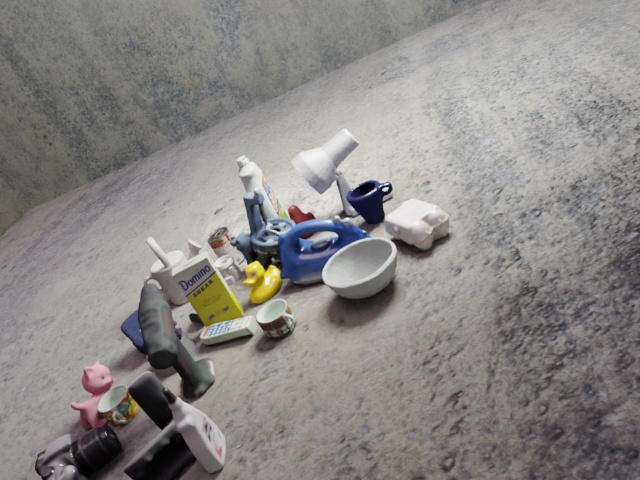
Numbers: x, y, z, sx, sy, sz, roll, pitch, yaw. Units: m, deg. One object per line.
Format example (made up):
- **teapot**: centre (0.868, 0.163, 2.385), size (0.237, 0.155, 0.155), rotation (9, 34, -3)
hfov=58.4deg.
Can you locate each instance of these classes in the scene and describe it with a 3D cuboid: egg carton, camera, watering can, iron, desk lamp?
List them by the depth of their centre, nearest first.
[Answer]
- **camera**: centre (-0.452, 0.417, 1.079), size (0.137, 0.101, 0.142), rotation (-34, 27, -12)
- **egg carton**: centre (0.213, -0.036, 1.281), size (0.107, 0.069, 0.150), rotation (-36, 28, -16)
- **iron**: centre (0.012, 0.005, 1.320), size (0.257, 0.142, 0.118), rotation (-16, 29, 22)
- **desk lamp**: centre (0.055, -0.173, 1.513), size (0.203, 0.214, 0.117), rotation (-27, 27, 2)
- **watering can**: centre (-0.398, 0.067, 1.542), size (0.100, 0.194, 0.173), rotation (5, 41, 47)

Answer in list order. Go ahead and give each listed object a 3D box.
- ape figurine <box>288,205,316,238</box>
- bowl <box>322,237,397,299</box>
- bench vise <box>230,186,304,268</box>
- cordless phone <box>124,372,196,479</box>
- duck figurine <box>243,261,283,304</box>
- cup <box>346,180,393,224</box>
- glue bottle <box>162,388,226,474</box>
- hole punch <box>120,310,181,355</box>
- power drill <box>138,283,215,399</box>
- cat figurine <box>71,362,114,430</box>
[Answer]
- **ape figurine**: centre (-0.055, -0.055, 1.546), size (0.077, 0.092, 0.076), rotation (-24, 27, 8)
- **bowl**: centre (0.093, 0.071, 1.201), size (0.167, 0.075, 0.167), rotation (-22, 27, 12)
- **bench vise**: centre (-0.158, -0.022, 1.442), size (0.207, 0.220, 0.121), rotation (-19, 28, 17)
- **cordless phone**: centre (-0.299, 0.327, 0.996), size (0.093, 0.185, 0.148), rotation (7, 43, 49)
- **duck figurine**: centre (-0.143, 0.090, 1.380), size (0.077, 0.086, 0.105), rotation (-1, 37, 42)
- **cup**: centre (0.136, -0.093, 1.427), size (0.117, 0.095, 0.091), rotation (-18, 28, 20)
- **glue bottle**: centre (-0.215, 0.310, 0.961), size (0.037, 0.173, 0.078), rotation (-27, 27, 3)
- **hole punch**: centre (-0.415, 0.218, 1.406), size (0.109, 0.091, 0.100), rotation (-42, 30, -25)
- **power drill**: centre (-0.302, 0.213, 1.175), size (0.075, 0.209, 0.229), rotation (-30, 27, -4)
- **cat figurine**: centre (-0.493, 0.330, 1.251), size (0.067, 0.118, 0.128), rotation (-12, 31, 30)
